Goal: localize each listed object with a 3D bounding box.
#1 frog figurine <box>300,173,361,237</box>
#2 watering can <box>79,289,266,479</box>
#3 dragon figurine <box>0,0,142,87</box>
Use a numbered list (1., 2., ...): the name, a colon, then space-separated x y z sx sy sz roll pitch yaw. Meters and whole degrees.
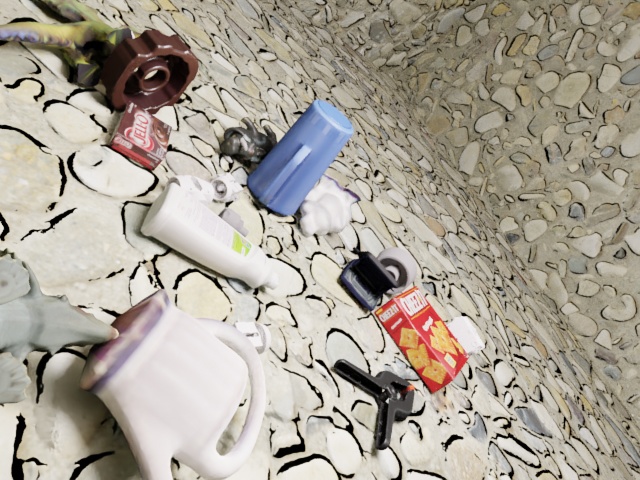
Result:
1. frog figurine: 0.004 -0.061 1.216 0.135 0.122 0.162 46 60 -25
2. watering can: -0.166 0.190 0.571 0.223 0.102 0.354 42 26 -11
3. dragon figurine: -0.462 -0.398 0.973 0.245 0.120 0.412 39 20 20
